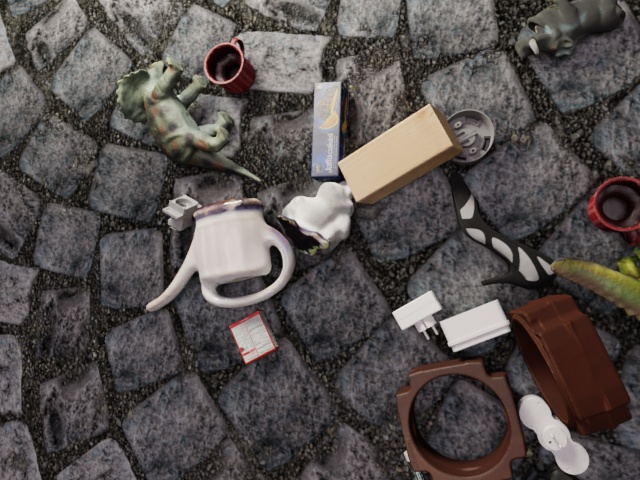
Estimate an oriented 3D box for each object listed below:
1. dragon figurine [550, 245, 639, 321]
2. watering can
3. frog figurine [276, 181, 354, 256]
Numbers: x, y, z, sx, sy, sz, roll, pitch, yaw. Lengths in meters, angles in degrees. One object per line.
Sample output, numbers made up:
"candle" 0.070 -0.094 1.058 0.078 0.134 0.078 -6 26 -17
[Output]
"dragon figurine" 0.530 0.129 0.786 0.411 0.246 0.120 -4 -15 -20
"watering can" -0.220 0.033 1.072 0.347 0.226 0.103 -11 -10 14
"frog figurine" 0.003 -0.052 1.040 0.138 0.120 0.162 20 53 26
